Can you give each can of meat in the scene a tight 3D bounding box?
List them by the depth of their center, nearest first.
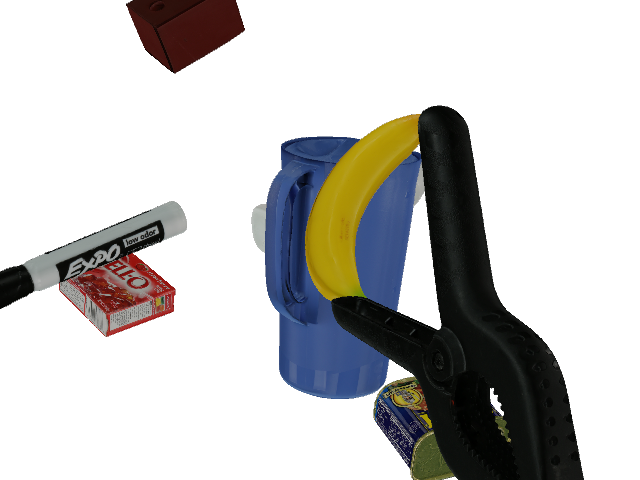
[{"bbox_3d":[0.109,0.165,0.968,0.102,0.057,0.084,-8,31,-23],"label":"can of meat"}]

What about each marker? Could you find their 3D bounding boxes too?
[{"bbox_3d":[-0.126,0.008,0.566,0.120,0.020,0.020,-25,13,-31],"label":"marker"}]

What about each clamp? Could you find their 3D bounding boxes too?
[{"bbox_3d":[0.073,0.047,0.529,0.036,0.165,0.210,-7,44,-27],"label":"clamp"}]

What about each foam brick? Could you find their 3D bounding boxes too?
[{"bbox_3d":[-0.113,-0.190,0.907,0.078,0.051,0.053,-35,48,-16],"label":"foam brick"}]

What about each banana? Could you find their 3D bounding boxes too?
[{"bbox_3d":[0.030,-0.025,0.807,0.069,0.197,0.037,17,-33,1],"label":"banana"}]

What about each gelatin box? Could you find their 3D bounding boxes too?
[{"bbox_3d":[-0.188,0.044,0.980,0.073,0.030,0.089,-19,40,-36],"label":"gelatin box"}]

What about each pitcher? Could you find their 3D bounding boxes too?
[{"bbox_3d":[0.013,0.026,1.025,0.149,0.243,0.145,2,16,-8],"label":"pitcher"}]

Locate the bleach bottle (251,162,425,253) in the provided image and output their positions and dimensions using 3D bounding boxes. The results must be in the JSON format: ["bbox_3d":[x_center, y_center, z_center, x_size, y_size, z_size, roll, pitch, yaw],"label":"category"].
[{"bbox_3d":[0.040,-0.050,1.317,0.250,0.068,0.103,-30,44,-34],"label":"bleach bottle"}]
